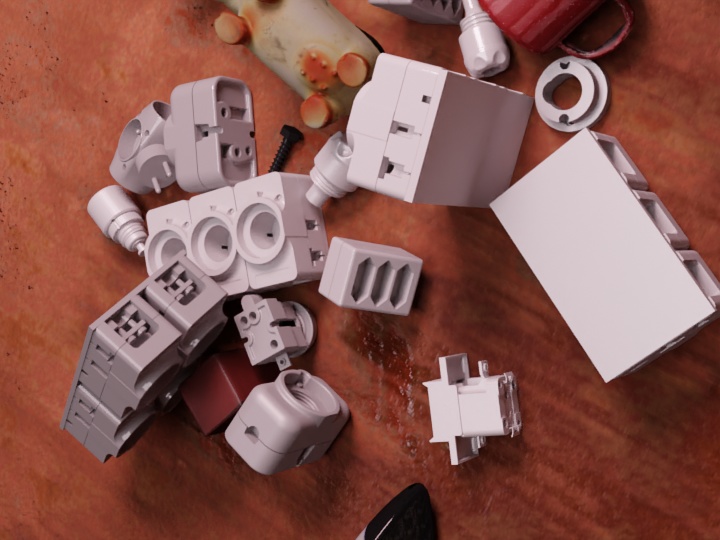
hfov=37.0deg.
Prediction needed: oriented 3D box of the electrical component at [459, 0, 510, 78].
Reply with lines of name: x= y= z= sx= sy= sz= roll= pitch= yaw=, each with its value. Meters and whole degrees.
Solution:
electrical component: x=0.091 y=-0.179 z=0.814 sx=0.035 sy=0.035 sz=0.061 roll=-21 pitch=78 yaw=30

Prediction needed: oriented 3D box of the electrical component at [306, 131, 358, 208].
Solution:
electrical component: x=-0.020 y=-0.079 z=0.880 sx=0.062 sy=0.043 sz=0.043 roll=-49 pitch=67 yaw=24

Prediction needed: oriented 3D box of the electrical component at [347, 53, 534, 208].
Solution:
electrical component: x=0.057 y=-0.096 z=0.768 sx=0.062 sy=0.150 sz=0.089 roll=20 pitch=101 yaw=29

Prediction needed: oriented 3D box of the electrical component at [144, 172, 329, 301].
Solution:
electrical component: x=-0.108 y=-0.023 z=0.924 sx=0.150 sy=0.062 sz=0.089 roll=-13 pitch=84 yaw=31

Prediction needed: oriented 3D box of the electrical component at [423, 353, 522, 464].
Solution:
electrical component: x=0.087 y=0.104 z=0.817 sx=0.064 sy=0.042 sz=0.081 roll=-8 pitch=87 yaw=30

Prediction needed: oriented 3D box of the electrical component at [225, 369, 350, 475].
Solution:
electrical component: x=-0.055 y=0.121 z=0.874 sx=0.054 sy=0.095 sz=0.059 roll=42 pitch=111 yaw=24

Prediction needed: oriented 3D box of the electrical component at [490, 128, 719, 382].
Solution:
electrical component: x=0.175 y=-0.011 z=0.749 sx=0.089 sy=0.062 sz=0.150 roll=-40 pitch=71 yaw=26

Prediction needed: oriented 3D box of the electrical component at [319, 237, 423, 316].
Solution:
electrical component: x=0.000 y=0.000 z=0.861 sx=0.077 sy=0.066 sz=0.047 roll=31 pitch=109 yaw=58

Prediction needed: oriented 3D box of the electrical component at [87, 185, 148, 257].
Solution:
electrical component: x=-0.222 y=-0.044 z=1.007 sx=0.078 sy=0.040 sz=0.040 roll=50 pitch=114 yaw=21

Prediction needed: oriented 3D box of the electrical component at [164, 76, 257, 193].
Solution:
electrical component: x=-0.131 y=-0.116 z=0.941 sx=0.059 sy=0.054 sz=0.095 roll=-5 pitch=88 yaw=32

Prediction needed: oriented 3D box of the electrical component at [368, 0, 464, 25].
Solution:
electrical component: x=0.029 y=-0.219 z=0.823 sx=0.076 sy=0.083 sz=0.047 roll=10 pitch=96 yaw=31

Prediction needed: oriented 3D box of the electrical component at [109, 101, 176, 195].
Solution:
electrical component: x=-0.186 y=-0.100 z=0.972 sx=0.077 sy=0.044 sz=0.079 roll=-51 pitch=42 yaw=22

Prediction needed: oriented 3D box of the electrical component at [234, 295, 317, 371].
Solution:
electrical component: x=-0.068 y=0.051 z=0.904 sx=0.048 sy=0.055 sz=0.066 roll=-30 pitch=75 yaw=28

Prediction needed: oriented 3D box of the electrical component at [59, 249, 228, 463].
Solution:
electrical component: x=-0.180 y=0.080 z=0.899 sx=0.060 sy=0.105 sz=0.186 roll=41 pitch=142 yaw=6
